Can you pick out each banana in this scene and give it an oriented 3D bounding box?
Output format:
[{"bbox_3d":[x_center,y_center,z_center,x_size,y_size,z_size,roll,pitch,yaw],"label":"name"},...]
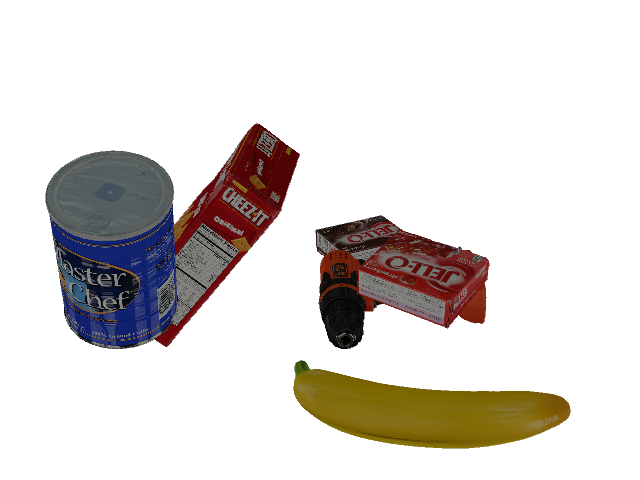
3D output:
[{"bbox_3d":[0.060,0.107,0.703,0.198,0.037,0.069,7,32,22],"label":"banana"}]

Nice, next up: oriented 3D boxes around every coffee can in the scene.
[{"bbox_3d":[-0.174,0.009,0.912,0.103,0.140,0.103,2,45,-3],"label":"coffee can"}]

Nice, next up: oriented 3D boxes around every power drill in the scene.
[{"bbox_3d":[0.091,0.063,1.223,0.187,0.057,0.184,-2,28,-2],"label":"power drill"}]

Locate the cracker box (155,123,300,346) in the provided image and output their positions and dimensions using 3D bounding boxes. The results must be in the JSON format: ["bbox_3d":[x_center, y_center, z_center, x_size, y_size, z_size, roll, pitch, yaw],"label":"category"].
[{"bbox_3d":[-0.120,-0.010,1.172,0.072,0.214,0.164,36,24,-11],"label":"cracker box"}]

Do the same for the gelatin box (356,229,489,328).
[{"bbox_3d":[0.086,0.030,0.896,0.089,0.030,0.073,19,38,27],"label":"gelatin box"}]

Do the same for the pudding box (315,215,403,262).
[{"bbox_3d":[0.062,0.005,1.510,0.113,0.039,0.090,-15,27,-22],"label":"pudding box"}]
